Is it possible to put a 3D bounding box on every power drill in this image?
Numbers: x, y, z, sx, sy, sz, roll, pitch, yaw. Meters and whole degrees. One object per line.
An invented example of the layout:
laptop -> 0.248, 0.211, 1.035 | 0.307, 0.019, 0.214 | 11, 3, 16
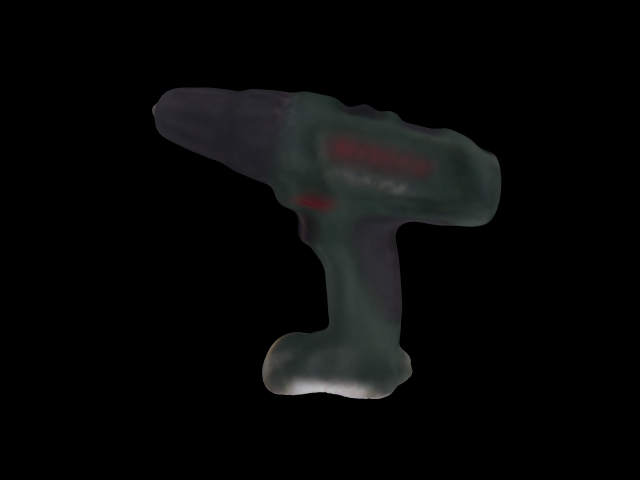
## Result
power drill -> 0.004, 0.001, 0.400 | 0.229, 0.208, 0.075 | 1, 19, 2
